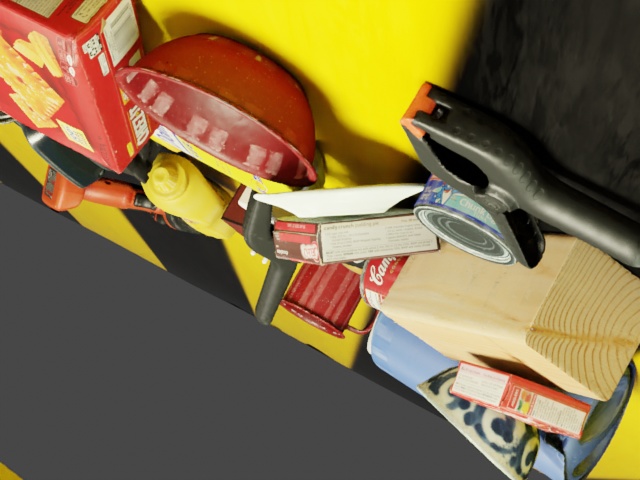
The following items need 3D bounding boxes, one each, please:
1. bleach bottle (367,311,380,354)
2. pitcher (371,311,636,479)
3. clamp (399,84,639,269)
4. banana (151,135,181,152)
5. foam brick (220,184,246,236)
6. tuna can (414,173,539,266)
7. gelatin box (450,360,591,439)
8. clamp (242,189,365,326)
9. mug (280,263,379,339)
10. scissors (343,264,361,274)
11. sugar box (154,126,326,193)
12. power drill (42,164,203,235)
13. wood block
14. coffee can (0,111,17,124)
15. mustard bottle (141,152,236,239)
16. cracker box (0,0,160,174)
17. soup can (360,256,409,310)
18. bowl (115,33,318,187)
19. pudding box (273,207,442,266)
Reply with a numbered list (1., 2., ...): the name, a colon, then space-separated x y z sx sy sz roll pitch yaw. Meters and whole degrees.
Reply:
1. bleach bottle: 0.186 0.149 1.240 0.251 0.068 0.102 23 -173 26
2. pitcher: 0.179 0.129 1.057 0.243 0.145 0.149 27 154 31
3. clamp: 0.114 -0.031 0.667 0.171 0.039 0.120 37 157 -12
4. banana: -0.206 -0.145 0.984 0.197 0.037 0.070 28 161 -7
5. foam brick: -0.056 -0.021 1.138 0.051 0.053 0.078 19 165 46
6. tuna can: 0.111 -0.016 0.767 0.086 0.033 0.086 28 170 5
7. gelatin box: 0.151 0.122 0.819 0.073 0.030 0.089 23 173 -17
8. clamp: -0.007 0.001 1.037 0.210 0.164 0.036 71 -176 -50
9. mug: 0.019 0.066 1.267 0.117 0.081 0.093 30 170 -1
10. scissors: 0.033 0.010 1.149 0.096 0.016 0.201 20 166 41
11. sugar box: -0.082 -0.087 0.914 0.176 0.048 0.093 26 168 11
12. power drill: -0.234 -0.049 1.304 0.187 0.057 0.185 12 -176 -28
13. wood block: 0.148 0.051 0.835 0.090 0.090 0.206 35 168 -23
14. coffee can: -0.344 -0.171 1.060 0.102 0.103 0.141 37 167 -36
15. mustard bottle: -0.144 -0.051 1.148 0.096 0.058 0.191 39 179 11
16. cracker box: -0.235 -0.159 0.819 0.214 0.072 0.164 26 154 16
17. soup can: 0.097 0.046 1.006 0.102 0.068 0.068 20 166 40
18. bowl: -0.063 -0.100 0.764 0.162 0.055 0.162 26 170 5
19. pudding box: 0.029 -0.004 0.882 0.113 0.039 0.090 -8 -172 -25
